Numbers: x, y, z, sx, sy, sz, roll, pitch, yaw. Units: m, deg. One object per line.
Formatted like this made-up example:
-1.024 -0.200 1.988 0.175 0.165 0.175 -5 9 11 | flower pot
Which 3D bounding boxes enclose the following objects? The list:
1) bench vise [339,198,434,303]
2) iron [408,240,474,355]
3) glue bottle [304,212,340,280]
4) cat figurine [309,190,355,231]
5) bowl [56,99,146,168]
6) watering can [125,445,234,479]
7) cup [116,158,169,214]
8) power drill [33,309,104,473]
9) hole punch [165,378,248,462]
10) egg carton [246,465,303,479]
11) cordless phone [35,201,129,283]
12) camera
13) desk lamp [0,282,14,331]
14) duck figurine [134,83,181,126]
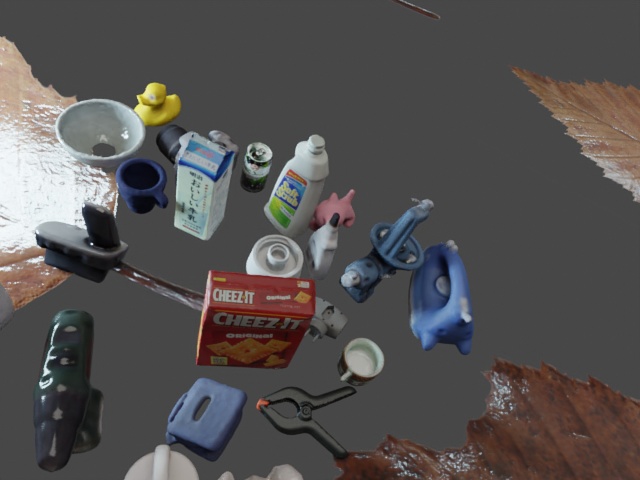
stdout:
0.138 0.025 1.087 0.121 0.219 0.208 32 53 6 | bench vise
0.249 0.088 1.129 0.119 0.141 0.258 8 54 -12 | iron
0.010 0.004 1.090 0.037 0.173 0.078 -2 57 -19 | glue bottle
0.030 -0.058 1.175 0.067 0.117 0.128 40 54 12 | cat figurine
-0.437 -0.201 1.152 0.168 0.074 0.167 9 54 -12 | bowl
-0.207 0.337 0.776 0.173 0.194 0.100 -15 62 -26 | watering can
-0.331 -0.086 1.093 0.117 0.095 0.092 42 55 13 | cup
-0.349 0.225 0.799 0.076 0.208 0.229 0 56 -17 | power drill
-0.178 0.276 0.892 0.101 0.091 0.109 28 53 3 | hole punch
-0.056 0.416 0.847 0.107 0.069 0.150 -14 61 -25 | egg carton
-0.405 -0.021 0.968 0.147 0.185 0.094 17 53 -6 | cordless phone
-0.260 -0.189 1.184 0.136 0.100 0.143 44 55 14 | camera
-0.521 0.159 0.787 0.118 0.213 0.203 23 52 -1 | desk lamp
-0.351 -0.303 1.244 0.105 0.086 0.077 -24 66 -30 | duck figurine
